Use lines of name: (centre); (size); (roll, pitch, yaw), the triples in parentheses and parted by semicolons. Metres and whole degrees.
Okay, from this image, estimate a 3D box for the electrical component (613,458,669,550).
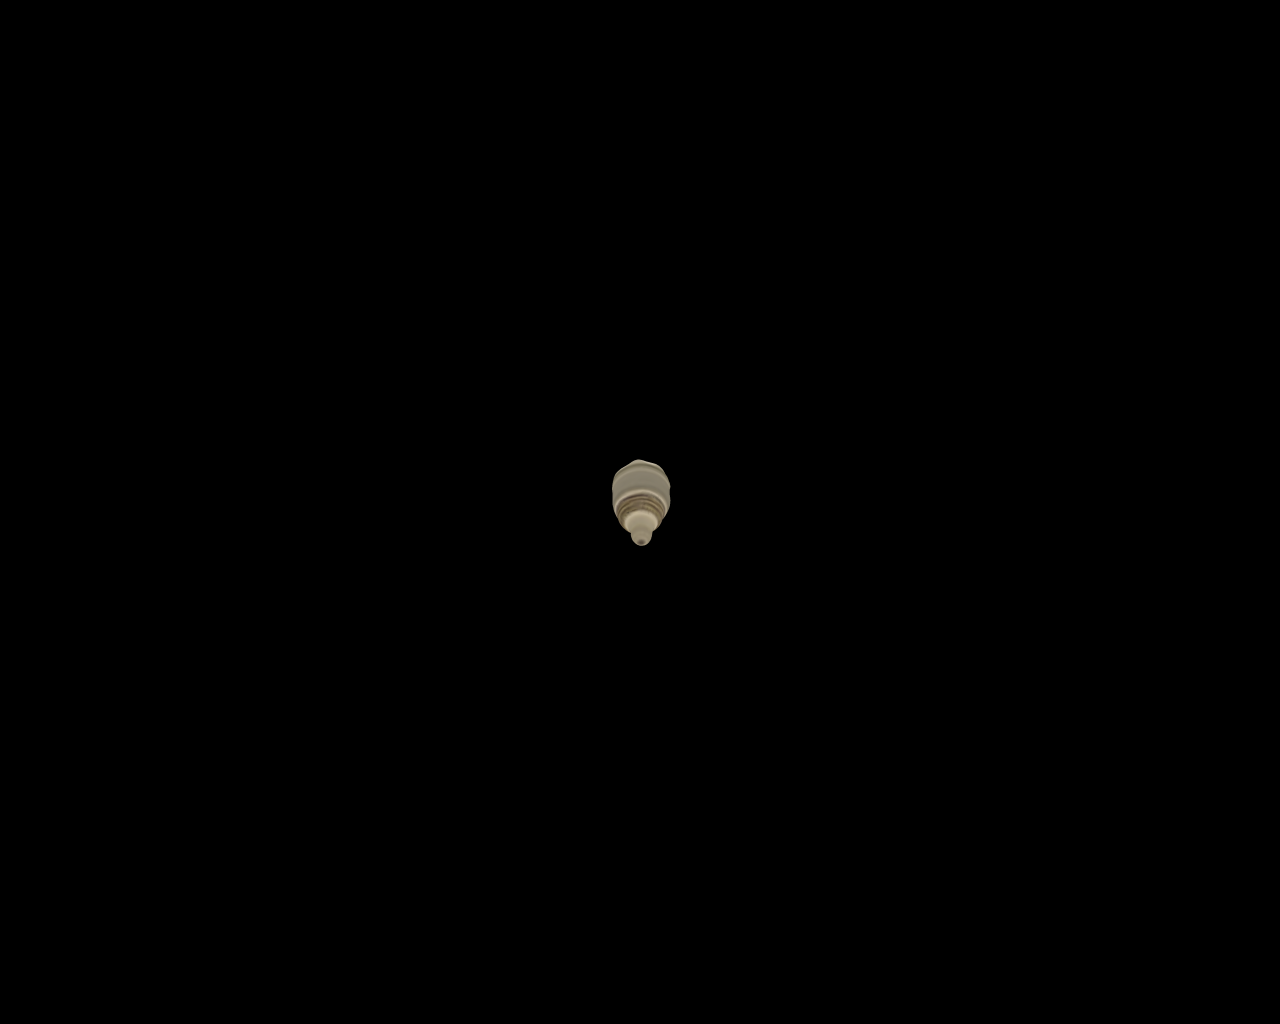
electrical component: (0.001, -0.003, 0.650); (0.035, 0.035, 0.061); (0, 43, 0)
